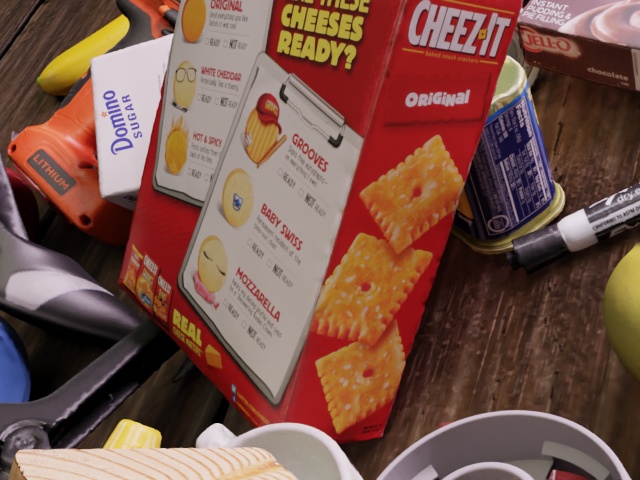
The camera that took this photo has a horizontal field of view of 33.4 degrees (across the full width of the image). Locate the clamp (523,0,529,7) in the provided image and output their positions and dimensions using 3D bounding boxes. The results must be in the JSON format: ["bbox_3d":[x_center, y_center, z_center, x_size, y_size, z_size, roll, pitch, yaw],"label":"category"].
[{"bbox_3d":[0.134,-0.195,0.675,0.120,0.039,0.172,-47,44,-5],"label":"clamp"}]

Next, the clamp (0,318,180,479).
[{"bbox_3d":[-0.127,0.111,0.498,0.209,0.036,0.165,-17,40,-22],"label":"clamp"}]

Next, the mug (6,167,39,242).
[{"bbox_3d":[-0.267,-0.015,0.767,0.082,0.093,0.117,12,22,40],"label":"mug"}]

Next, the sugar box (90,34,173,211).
[{"bbox_3d":[-0.047,-0.081,0.626,0.176,0.048,0.093,-12,75,21],"label":"sugar box"}]

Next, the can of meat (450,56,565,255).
[{"bbox_3d":[0.067,-0.054,0.532,0.057,0.084,0.102,-36,42,-12],"label":"can of meat"}]

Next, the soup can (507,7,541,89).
[{"bbox_3d":[0.077,-0.121,0.620,0.068,0.068,0.102,-36,37,2],"label":"soup can"}]

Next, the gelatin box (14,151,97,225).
[{"bbox_3d":[-0.183,-0.059,0.803,0.073,0.030,0.089,-45,37,-7],"label":"gelatin box"}]

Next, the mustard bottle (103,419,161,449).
[{"bbox_3d":[-0.104,0.163,0.413,0.058,0.096,0.191,1,66,49],"label":"mustard bottle"}]

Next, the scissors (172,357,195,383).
[{"bbox_3d":[-0.004,0.001,0.602,0.096,0.016,0.201,1,51,40],"label":"scissors"}]

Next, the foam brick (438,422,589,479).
[{"bbox_3d":[0.070,0.112,0.392,0.053,0.051,0.078,-8,46,33],"label":"foam brick"}]

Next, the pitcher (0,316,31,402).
[{"bbox_3d":[-0.300,0.076,0.673,0.243,0.144,0.149,11,69,42],"label":"pitcher"}]

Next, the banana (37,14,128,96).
[{"bbox_3d":[-0.169,-0.174,0.906,0.198,0.037,0.069,-29,40,13],"label":"banana"}]

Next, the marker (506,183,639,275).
[{"bbox_3d":[0.143,-0.014,0.492,0.121,0.020,0.020,-26,38,16],"label":"marker"}]

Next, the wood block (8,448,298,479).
[{"bbox_3d":[-0.059,0.175,0.316,0.090,0.090,0.206,31,108,51],"label":"wood block"}]

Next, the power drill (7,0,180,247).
[{"bbox_3d":[-0.106,-0.090,0.706,0.185,0.057,0.187,40,93,30],"label":"power drill"}]

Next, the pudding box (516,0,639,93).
[{"bbox_3d":[0.170,-0.119,0.543,0.114,0.039,0.090,23,66,31],"label":"pudding box"}]

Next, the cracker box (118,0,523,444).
[{"bbox_3d":[-0.011,-0.037,0.497,0.164,0.071,0.214,37,117,46],"label":"cracker box"}]
